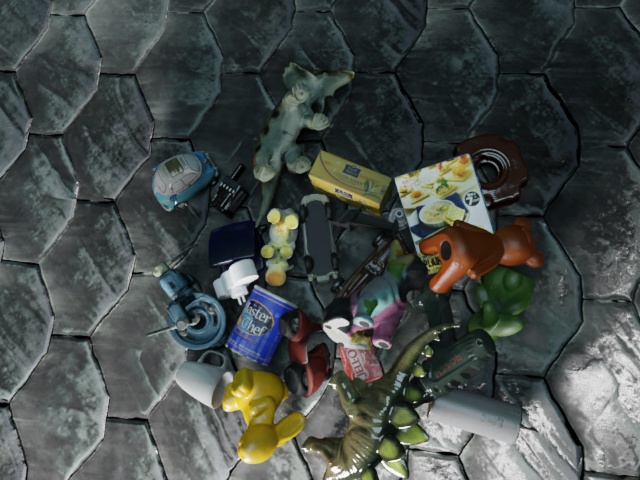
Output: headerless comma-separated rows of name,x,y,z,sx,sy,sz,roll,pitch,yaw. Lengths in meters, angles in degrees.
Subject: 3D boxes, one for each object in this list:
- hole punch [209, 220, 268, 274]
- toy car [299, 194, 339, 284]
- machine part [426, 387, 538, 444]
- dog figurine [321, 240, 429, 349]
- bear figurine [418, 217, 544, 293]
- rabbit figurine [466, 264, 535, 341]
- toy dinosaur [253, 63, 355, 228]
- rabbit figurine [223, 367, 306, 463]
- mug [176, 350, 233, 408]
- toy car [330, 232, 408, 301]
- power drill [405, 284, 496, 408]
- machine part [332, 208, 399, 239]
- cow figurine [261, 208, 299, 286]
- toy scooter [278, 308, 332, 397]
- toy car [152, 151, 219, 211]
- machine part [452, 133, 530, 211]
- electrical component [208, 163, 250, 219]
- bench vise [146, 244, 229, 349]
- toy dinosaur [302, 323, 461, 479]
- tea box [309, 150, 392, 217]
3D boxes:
hole punch,-0.187,0.014,1.189,0.142,0.092,0.116,-14,73,8
toy car,-0.002,-0.004,1.183,0.074,0.056,0.201,-6,78,0
machine part,0.301,0.338,1.054,0.243,0.079,0.079,15,80,11
dog figurine,0.117,0.105,1.078,0.108,0.192,0.219,49,53,-25
bear figurine,0.308,0.021,1.016,0.196,0.132,0.120,-3,64,-24
rabbit figurine,0.356,0.139,1.067,0.121,0.159,0.170,23,97,2
toy dinosaur,-0.080,-0.235,1.209,0.131,0.192,0.404,29,98,-23
rabbit figurine,-0.119,0.363,1.076,0.162,0.122,0.173,24,40,-25
mug,-0.247,0.286,1.141,0.107,0.080,0.109,16,87,19
toy car,0.108,0.071,1.154,0.089,0.053,0.202,44,85,11
power drill,0.216,0.200,1.049,0.232,0.086,0.207,-38,37,31
machine part,0.103,-0.037,1.156,0.139,0.084,0.039,14,115,23
cow figurine,-0.086,0.014,1.180,0.068,0.098,0.167,11,98,4
toy scooter,-0.013,0.226,1.116,0.135,0.075,0.183,-10,93,-37
toy car,-0.321,-0.145,1.234,0.162,0.103,0.109,-31,77,2
machine part,0.361,-0.146,1.163,0.179,0.056,0.179,-2,77,7
electrical component,-0.195,-0.113,1.225,0.048,0.074,0.119,35,82,14
bench vise,-0.274,0.136,1.106,0.129,0.240,0.223,-27,92,-2
toy dinosaur,0.105,0.333,1.009,0.199,0.105,0.471,31,103,38
tea box,0.068,-0.122,1.177,0.170,0.098,0.068,24,81,14
